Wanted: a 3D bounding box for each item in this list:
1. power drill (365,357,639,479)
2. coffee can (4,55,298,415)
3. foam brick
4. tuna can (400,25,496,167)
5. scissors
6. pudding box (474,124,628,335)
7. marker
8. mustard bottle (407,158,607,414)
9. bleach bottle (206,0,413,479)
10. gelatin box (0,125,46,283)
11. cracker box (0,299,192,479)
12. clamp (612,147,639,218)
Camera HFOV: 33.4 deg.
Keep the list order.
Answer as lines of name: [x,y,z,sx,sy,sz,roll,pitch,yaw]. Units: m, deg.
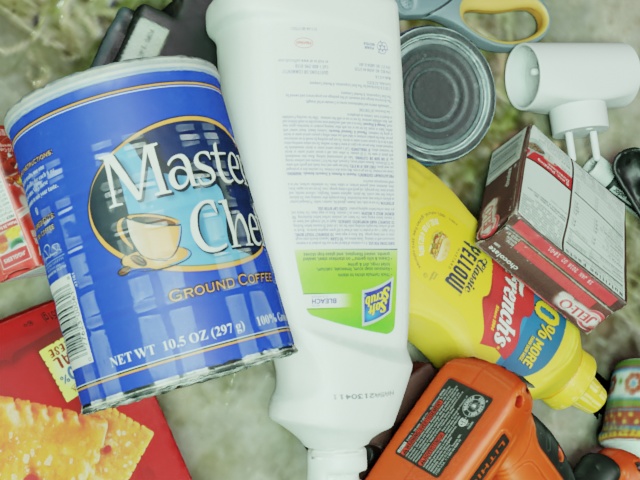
power drill: [0.101,0.167,0.594,0.184,0.057,0.187,-54,128,-14]
coffee can: [-0.078,-0.001,0.495,0.102,0.103,0.140,-14,83,-22]
foam brick: [0.037,0.112,0.612,0.078,0.051,0.053,-31,93,-22]
tuna can: [0.065,-0.088,0.657,0.086,0.034,0.086,0,91,-20]
scissors: [0.060,-0.169,0.685,0.201,0.016,0.096,6,80,-20]
pudding box: [0.143,-0.009,0.650,0.090,0.039,0.113,39,37,-12]
marker: [0.228,-0.016,0.722,0.121,0.020,0.020,35,71,-13]
mustard bottle: [0.098,0.043,0.642,0.191,0.058,0.096,38,57,-12]
bleach bottle: [-0.004,0.001,0.551,0.102,0.068,0.251,0,86,-20]
gelatin box: [-0.142,-0.020,0.550,0.030,0.089,0.073,-22,87,19]
cracker box: [-0.139,0.147,0.508,0.163,0.072,0.214,-23,89,-40]
clamp: [0.252,0.043,0.679,0.036,0.164,0.209,-30,128,12]
